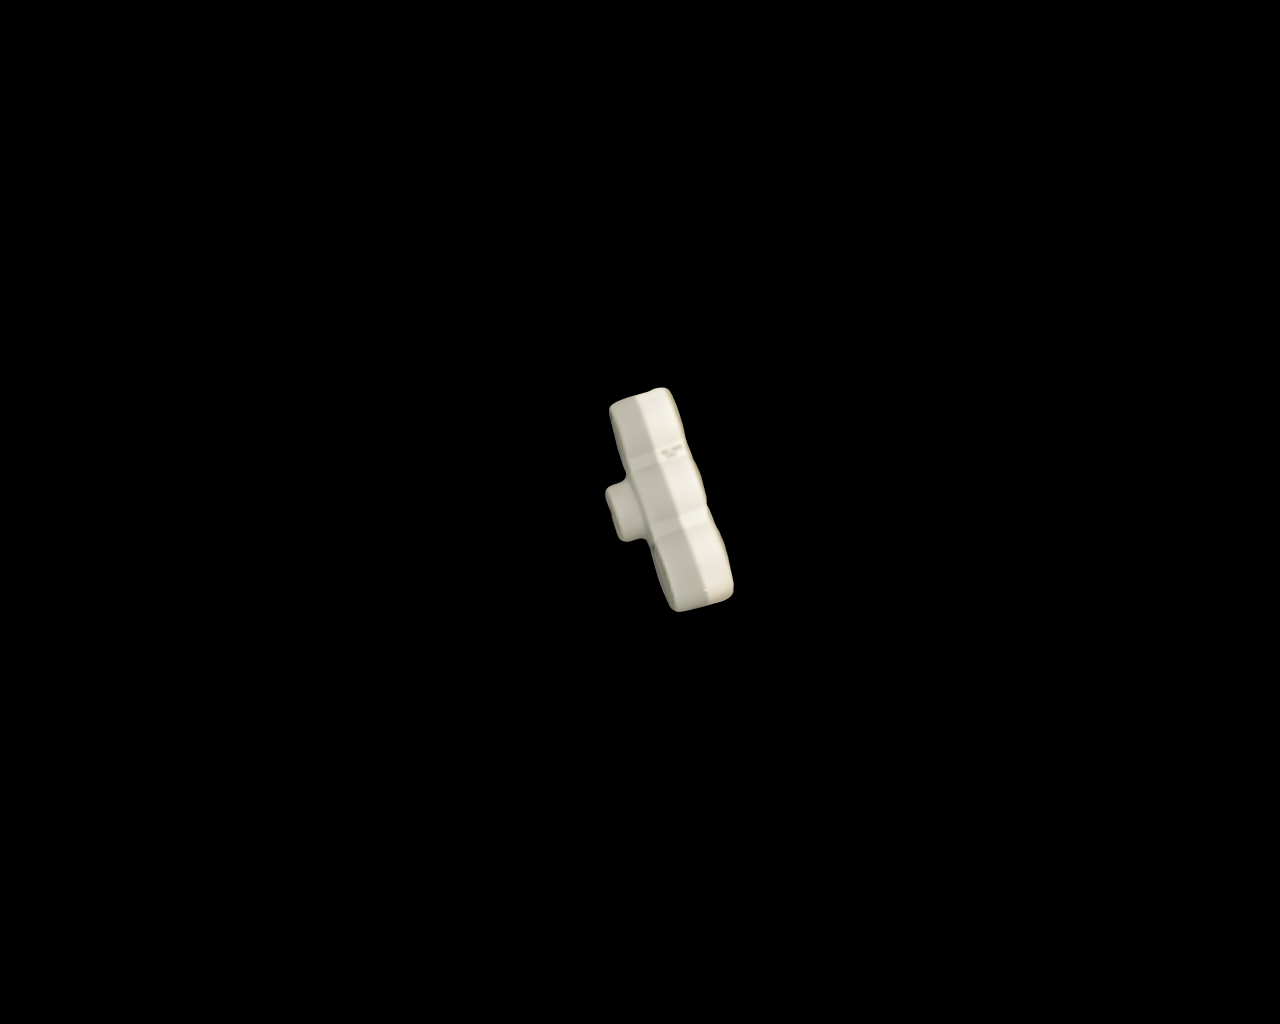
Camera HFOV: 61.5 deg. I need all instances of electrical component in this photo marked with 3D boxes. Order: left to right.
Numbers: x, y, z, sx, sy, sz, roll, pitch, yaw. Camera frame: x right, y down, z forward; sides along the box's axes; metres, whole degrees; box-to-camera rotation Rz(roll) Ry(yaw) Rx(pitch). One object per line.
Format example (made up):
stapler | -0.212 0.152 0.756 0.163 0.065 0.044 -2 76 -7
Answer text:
electrical component | 0.001 -0.003 0.650 0.074 0.138 0.052 -17 -15 -5
